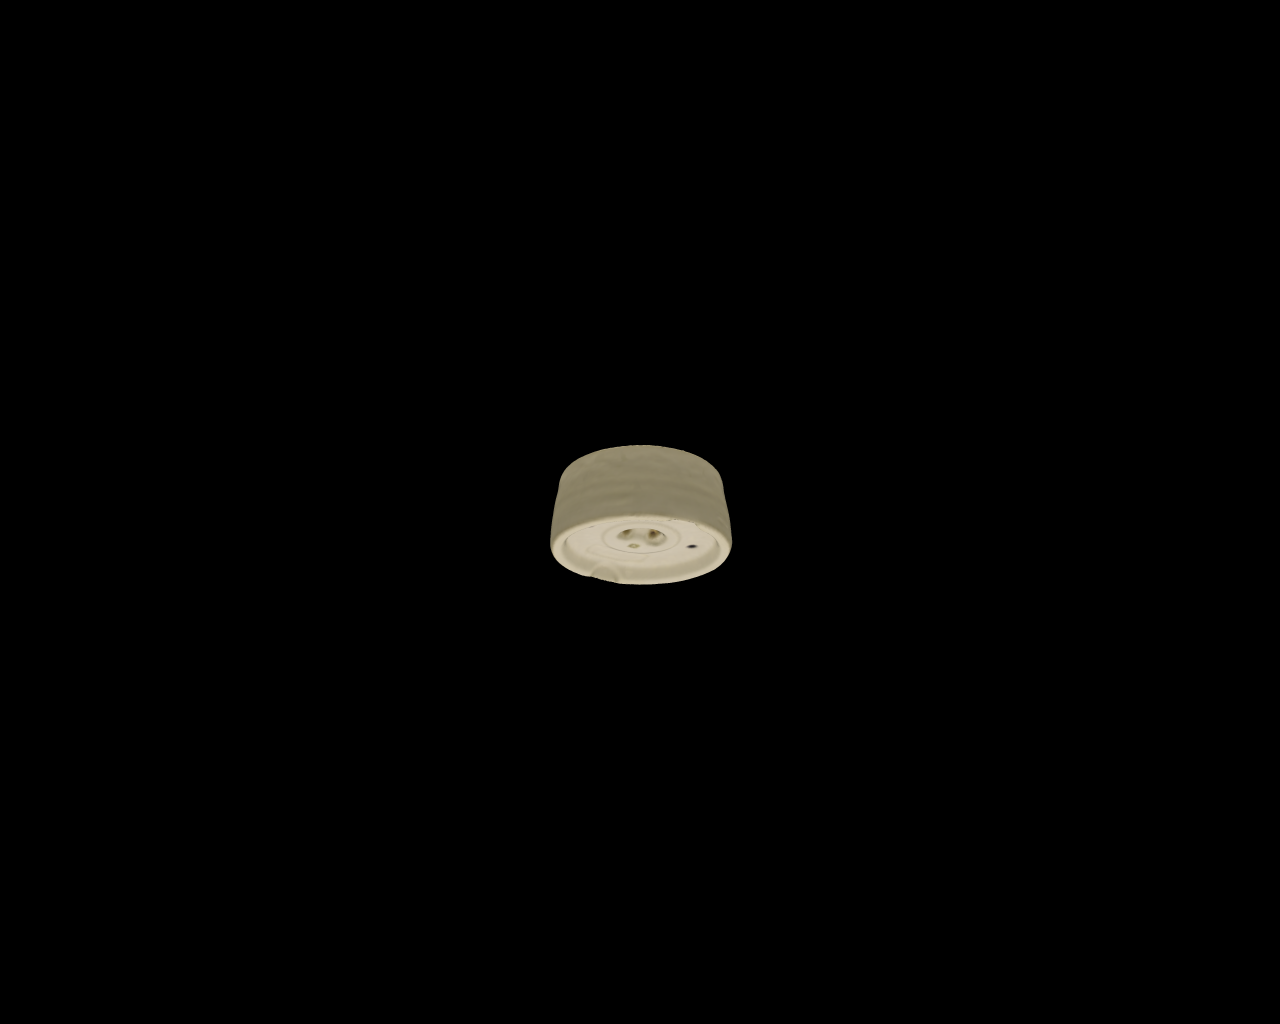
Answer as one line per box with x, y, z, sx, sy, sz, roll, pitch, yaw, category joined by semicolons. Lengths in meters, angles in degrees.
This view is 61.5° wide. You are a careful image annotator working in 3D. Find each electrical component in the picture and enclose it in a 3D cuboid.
0.001;-0.003;0.650;0.108;0.060;0.108;0;-25;0;electrical component
